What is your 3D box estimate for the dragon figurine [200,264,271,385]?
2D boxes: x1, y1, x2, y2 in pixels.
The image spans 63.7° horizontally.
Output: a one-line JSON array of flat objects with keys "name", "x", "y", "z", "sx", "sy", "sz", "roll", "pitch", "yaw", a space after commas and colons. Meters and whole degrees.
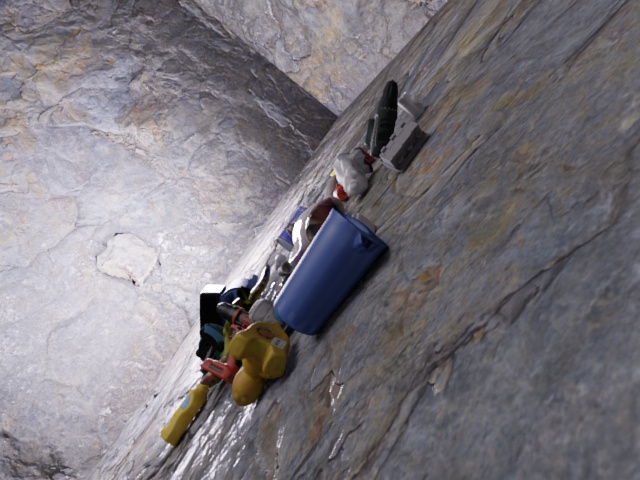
[{"name": "dragon figurine", "x": -0.254, "y": 0.272, "z": 1.576, "sx": 0.238, "sy": 0.122, "sz": 0.419, "roll": -55, "pitch": 6, "yaw": 36}]

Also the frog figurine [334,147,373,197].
[{"name": "frog figurine", "x": 0.091, "y": -0.185, "z": 1.540, "sx": 0.134, "sy": 0.123, "sz": 0.163, "roll": 85, "pitch": -160, "yaw": -53}]

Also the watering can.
[{"name": "watering can", "x": 0.005, "y": -0.077, "z": 1.538, "sx": 0.353, "sy": 0.103, "sz": 0.222, "roll": -64, "pitch": 14, "yaw": -19}]
